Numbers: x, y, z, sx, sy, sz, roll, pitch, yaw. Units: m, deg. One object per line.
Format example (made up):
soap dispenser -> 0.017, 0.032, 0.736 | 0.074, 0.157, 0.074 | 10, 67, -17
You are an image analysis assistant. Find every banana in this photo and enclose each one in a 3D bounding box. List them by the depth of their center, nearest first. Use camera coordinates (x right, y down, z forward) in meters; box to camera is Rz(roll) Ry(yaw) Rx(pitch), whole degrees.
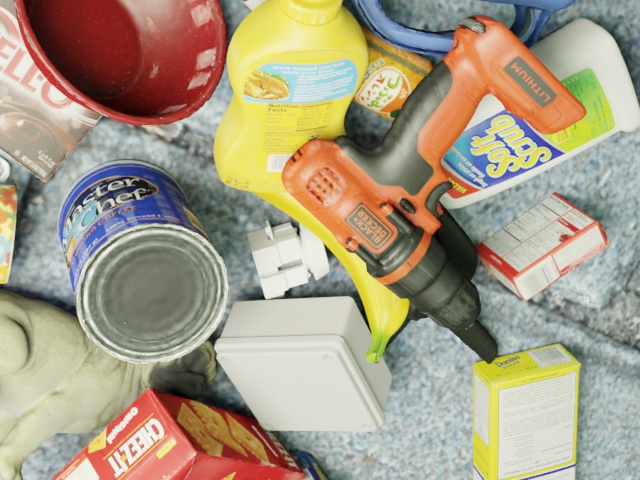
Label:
banana -> 0.010, -0.001, 0.812 | 0.069, 0.198, 0.037 | -22, 157, -40

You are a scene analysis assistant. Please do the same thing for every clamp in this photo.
clamp -> 0.091, 0.048, 0.886 | 0.164, 0.036, 0.210 | -7, 132, -19

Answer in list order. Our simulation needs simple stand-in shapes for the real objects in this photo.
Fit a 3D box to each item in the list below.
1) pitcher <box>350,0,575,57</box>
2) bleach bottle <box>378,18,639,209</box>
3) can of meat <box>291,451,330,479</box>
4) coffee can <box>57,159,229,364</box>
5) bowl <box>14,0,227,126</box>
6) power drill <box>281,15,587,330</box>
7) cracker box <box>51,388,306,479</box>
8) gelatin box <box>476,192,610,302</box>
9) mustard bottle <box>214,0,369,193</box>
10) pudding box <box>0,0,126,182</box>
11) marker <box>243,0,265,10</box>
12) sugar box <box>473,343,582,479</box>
pitcher -> 0.066, -0.223, 0.743 | 0.242, 0.145, 0.149 | 0, 67, -15
bleach bottle -> 0.129, -0.074, 0.861 | 0.251, 0.068, 0.102 | -32, 124, 0
can of meat -> 0.000, 0.245, 0.934 | 0.057, 0.084, 0.102 | -34, 118, -3
coffee can -> -0.130, 0.012, 0.763 | 0.102, 0.140, 0.103 | -7, 113, -16
bowl -> -0.143, -0.146, 0.717 | 0.161, 0.055, 0.162 | 15, 66, -39
power drill -> 0.094, -0.048, 0.749 | 0.184, 0.057, 0.188 | 42, 95, -20
cracker box -> -0.121, 0.205, 0.823 | 0.164, 0.072, 0.213 | -43, 154, 4
gelatin box -> 0.188, 0.005, 0.905 | 0.089, 0.073, 0.030 | -34, 118, -4
mustard bottle -> -0.018, -0.113, 0.737 | 0.096, 0.058, 0.192 | -4, 144, -15
pudding box -> -0.208, -0.111, 0.744 | 0.113, 0.039, 0.090 | 40, 94, -28
marker -> -0.061, -0.192, 0.771 | 0.020, 0.020, 0.121 | -43, 118, 2
sugar box -> 0.191, 0.190, 0.998 | 0.093, 0.048, 0.176 | -10, 118, -15
